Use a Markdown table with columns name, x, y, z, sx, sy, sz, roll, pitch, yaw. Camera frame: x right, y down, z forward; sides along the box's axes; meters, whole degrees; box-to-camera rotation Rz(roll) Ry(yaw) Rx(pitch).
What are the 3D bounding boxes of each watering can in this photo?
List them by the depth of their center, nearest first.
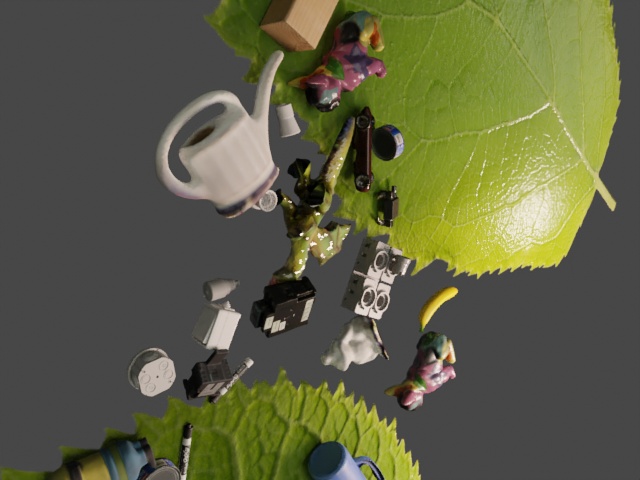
| name | x | y | z | sx | sy | sz | roll | pitch | yaw |
| --- | --- | --- | --- | --- | --- | --- | --- | --- | --- |
| watering can | -0.149 | -0.191 | 0.979 | 0.352 | 0.104 | 0.220 | -46 | 126 | -24 |

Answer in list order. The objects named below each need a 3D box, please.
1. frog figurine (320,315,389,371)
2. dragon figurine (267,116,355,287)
| name | x | y | z | sx | sy | sz | roll | pitch | yaw |
| --- | --- | --- | --- | --- | --- | --- | --- | --- | --- |
| frog figurine | 0.077 | 0.266 | 1.299 | 0.159 | 0.125 | 0.134 | -20 | 140 | 4 |
| dragon figurine | 0.004 | -0.059 | 1.170 | 0.415 | 0.123 | 0.238 | -54 | 146 | -17 |
